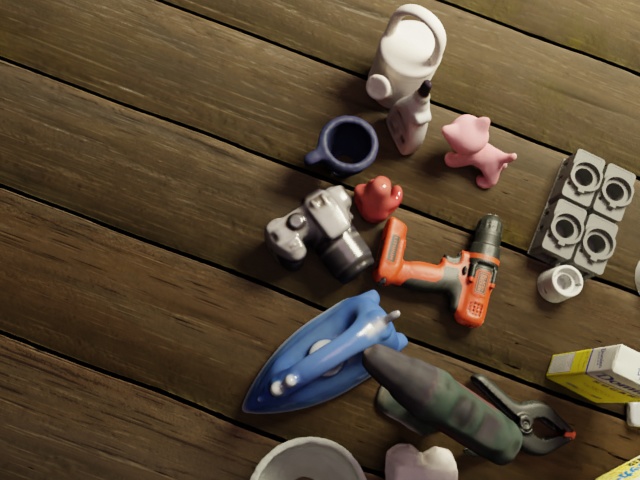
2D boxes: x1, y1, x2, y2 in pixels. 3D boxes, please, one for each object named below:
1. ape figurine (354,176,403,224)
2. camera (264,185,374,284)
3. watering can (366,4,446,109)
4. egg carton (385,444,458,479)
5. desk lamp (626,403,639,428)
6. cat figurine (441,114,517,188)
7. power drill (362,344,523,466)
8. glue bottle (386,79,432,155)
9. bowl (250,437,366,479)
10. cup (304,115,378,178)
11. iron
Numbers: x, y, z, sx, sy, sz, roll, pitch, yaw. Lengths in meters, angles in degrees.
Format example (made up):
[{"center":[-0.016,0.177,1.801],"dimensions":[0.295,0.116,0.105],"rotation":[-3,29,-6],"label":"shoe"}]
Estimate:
[{"center":[0.091,-0.070,0.888],"dimensions":[0.078,0.092,0.076],"rotation":[21,75,0],"label":"ape figurine"},{"center":[0.008,0.003,0.858],"dimensions":[0.143,0.101,0.137],"rotation":[-34,81,-12],"label":"camera"},{"center":[0.137,-0.284,0.894],"dimensions":[0.101,0.194,0.173],"rotation":[17,75,-1],"label":"watering can"},{"center":[0.137,0.364,0.796],"dimensions":[0.107,0.069,0.150],"rotation":[7,75,-4],"label":"egg carton"},{"center":[0.581,0.230,0.797],"dimensions":[0.203,0.213,0.118],"rotation":[5,75,-4],"label":"desk lamp"},{"center":[0.251,-0.151,0.911],"dimensions":[0.128,0.117,0.067],"rotation":[30,75,3],"label":"cat figurine"},{"center":[0.142,0.214,0.762],"dimensions":[0.229,0.208,0.076],"rotation":[30,75,3],"label":"power drill"},{"center":[0.145,-0.197,0.883],"dimensions":[0.037,0.173,0.078],"rotation":[-20,78,-10],"label":"glue bottle"},{"center":[-0.018,0.353,0.781],"dimensions":[0.167,0.074,0.167],"rotation":[1,76,-5],"label":"bowl"},{"center":[0.028,-0.129,0.896],"dimensions":[0.118,0.095,0.091],"rotation":[-23,79,-10],"label":"cup"},{"center":[0.003,0.168,0.795],"dimensions":[0.258,0.141,0.118],"rotation":[-31,81,-12],"label":"iron"}]
